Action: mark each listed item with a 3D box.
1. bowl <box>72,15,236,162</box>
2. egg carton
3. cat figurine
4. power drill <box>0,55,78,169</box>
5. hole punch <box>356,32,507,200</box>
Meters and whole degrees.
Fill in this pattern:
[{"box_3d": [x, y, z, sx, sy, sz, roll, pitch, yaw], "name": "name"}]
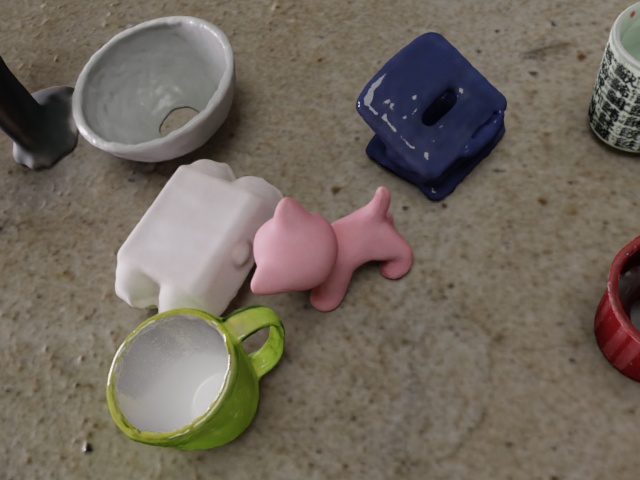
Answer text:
[{"box_3d": [-0.154, -0.139, 0.575, 0.167, 0.075, 0.167, -5, 62, 10], "name": "bowl"}, {"box_3d": [-0.101, 0.003, 0.493, 0.107, 0.069, 0.150, 22, 70, 22], "name": "egg carton"}, {"box_3d": [0.004, 0.002, 0.442, 0.128, 0.118, 0.067, -29, 61, -2], "name": "cat figurine"}, {"box_3d": [-0.327, -0.178, 0.558, 0.075, 0.209, 0.229, -14, 61, 6], "name": "power drill"}, {"box_3d": [0.099, -0.108, 0.491, 0.100, 0.091, 0.109, 38, 77, 27], "name": "hole punch"}]
